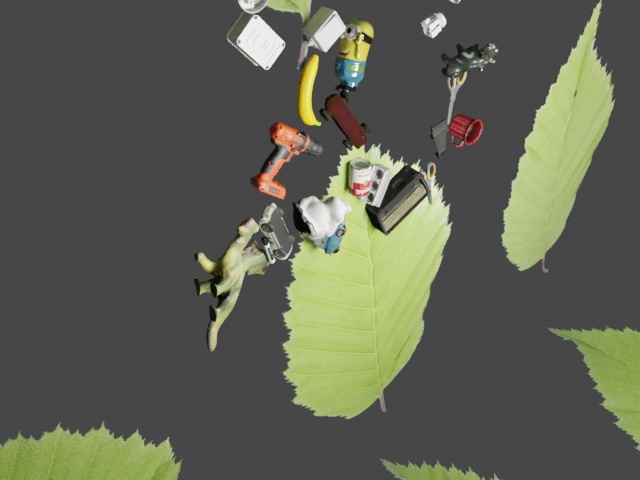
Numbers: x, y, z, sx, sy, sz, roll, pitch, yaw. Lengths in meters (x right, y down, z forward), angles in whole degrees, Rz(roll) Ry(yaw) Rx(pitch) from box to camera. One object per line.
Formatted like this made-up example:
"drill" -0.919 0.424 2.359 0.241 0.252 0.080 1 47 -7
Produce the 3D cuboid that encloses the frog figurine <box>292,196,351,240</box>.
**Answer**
"frog figurine" 0.005 -0.076 1.508 0.161 0.139 0.120 -26 -29 -31

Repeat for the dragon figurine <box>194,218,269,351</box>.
"dragon figurine" -0.230 0.112 1.455 0.123 0.401 0.246 32 41 32
